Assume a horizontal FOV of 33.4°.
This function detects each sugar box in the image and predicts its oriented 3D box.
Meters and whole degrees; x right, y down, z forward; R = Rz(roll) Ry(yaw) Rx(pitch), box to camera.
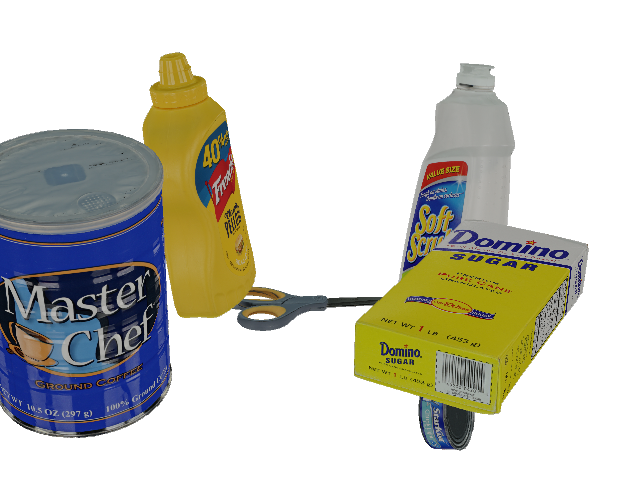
[{"bbox_3d":[0.101,0.041,0.683,0.093,0.048,0.176,14,31,25],"label":"sugar box"}]

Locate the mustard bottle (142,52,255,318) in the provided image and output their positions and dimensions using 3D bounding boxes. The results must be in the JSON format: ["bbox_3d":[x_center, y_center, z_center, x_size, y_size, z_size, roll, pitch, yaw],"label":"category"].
[{"bbox_3d":[-0.093,-0.045,0.797,0.058,0.191,0.096,0,25,18],"label":"mustard bottle"}]

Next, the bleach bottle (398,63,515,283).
[{"bbox_3d":[0.113,-0.022,0.895,0.067,0.251,0.103,-4,16,-31],"label":"bleach bottle"}]

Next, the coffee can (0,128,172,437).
[{"bbox_3d":[-0.136,0.023,0.593,0.103,0.140,0.103,2,32,-1],"label":"coffee can"}]

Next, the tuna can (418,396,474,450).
[{"bbox_3d":[0.141,0.190,1.189,0.034,0.086,0.086,-5,-2,29],"label":"tuna can"}]

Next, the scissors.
[{"bbox_3d":[-0.010,0.078,1.189,0.201,0.016,0.096,5,23,-2],"label":"scissors"}]
